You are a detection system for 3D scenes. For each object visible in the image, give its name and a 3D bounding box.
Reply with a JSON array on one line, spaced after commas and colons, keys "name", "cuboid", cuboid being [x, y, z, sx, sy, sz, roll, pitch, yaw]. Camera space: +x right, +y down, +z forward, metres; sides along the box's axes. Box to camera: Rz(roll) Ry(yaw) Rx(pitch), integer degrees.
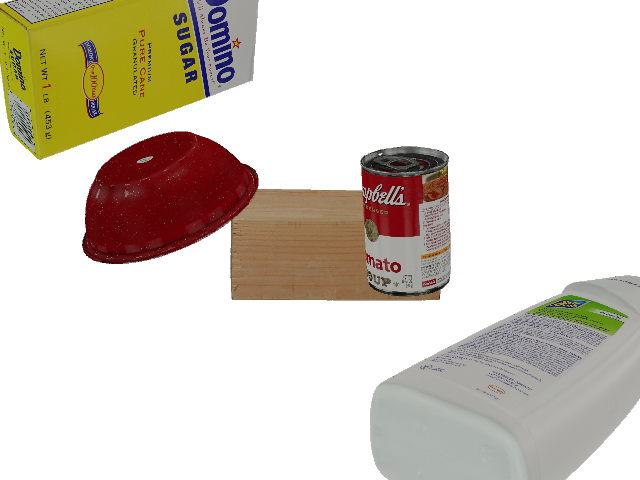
[{"name": "soup can", "cuboid": [0.067, -0.016, 0.835, 0.068, 0.102, 0.068, -3, 21, 1]}, {"name": "bowl", "cuboid": [-0.136, -0.047, 0.900, 0.162, 0.055, 0.162, -17, 27, 9]}, {"name": "bleach bottle", "cuboid": [0.144, 0.074, 0.610, 0.103, 0.068, 0.250, 19, 29, 41]}, {"name": "wood block", "cuboid": [0.013, 0.004, 1.067, 0.206, 0.091, 0.090, 1, 20, -5]}, {"name": "sugar box", "cuboid": [-0.119, -0.125, 0.692, 0.175, 0.093, 0.048, -25, 48, -33]}]
